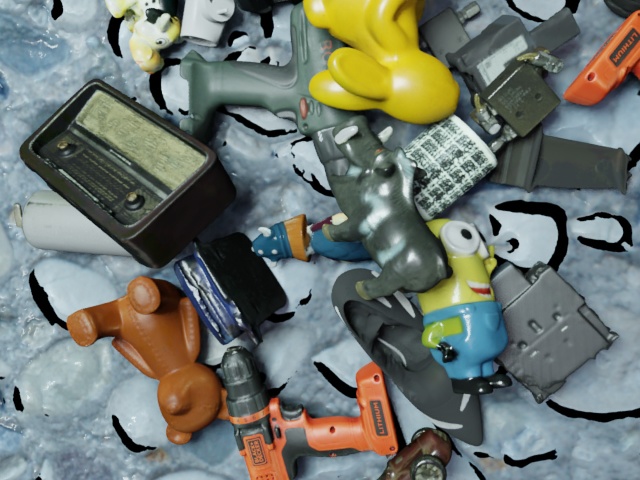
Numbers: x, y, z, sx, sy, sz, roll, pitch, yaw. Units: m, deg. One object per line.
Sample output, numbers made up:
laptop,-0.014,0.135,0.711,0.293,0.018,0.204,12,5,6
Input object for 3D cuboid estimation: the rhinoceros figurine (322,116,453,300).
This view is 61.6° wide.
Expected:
rhinoceros figurine,0.058,-0.033,0.523,0.112,0.073,0.190,-48,57,45

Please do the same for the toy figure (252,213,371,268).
toy figure,-0.001,0.000,0.621,0.155,0.058,0.064,-1,99,12

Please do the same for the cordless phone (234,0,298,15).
cordless phone,-0.073,-0.350,0.564,0.089,0.146,0.184,-15,93,3

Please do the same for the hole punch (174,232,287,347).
hole punch,-0.116,0.062,0.623,0.092,0.116,0.142,-31,88,19

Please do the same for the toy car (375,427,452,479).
toy car,0.072,0.291,0.613,0.053,0.089,0.202,43,101,3

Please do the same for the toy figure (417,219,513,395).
toy figure,0.137,0.064,0.546,0.089,0.082,0.180,-14,74,25

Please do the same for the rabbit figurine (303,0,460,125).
rabbit figurine,0.070,-0.188,0.527,0.162,0.122,0.173,-31,95,-18

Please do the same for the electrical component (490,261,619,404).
electrical component,0.230,0.090,0.585,0.134,0.058,0.115,45,99,4

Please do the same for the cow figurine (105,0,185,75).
cow figurine,-0.199,-0.287,0.636,0.098,0.068,0.167,-18,92,5

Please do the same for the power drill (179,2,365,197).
power drill,-0.053,-0.145,0.610,0.207,0.086,0.231,-1,92,15

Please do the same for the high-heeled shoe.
high-heeled shoe,0.102,0.132,0.567,0.086,0.145,0.249,-39,85,12

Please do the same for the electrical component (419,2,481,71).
electrical component,0.143,-0.219,0.597,0.094,0.021,0.063,-30,89,11

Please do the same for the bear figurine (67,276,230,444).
bear figurine,-0.185,0.148,0.633,0.120,0.132,0.196,-25,83,8

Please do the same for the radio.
radio,-0.216,-0.076,0.593,0.230,0.073,0.131,32,72,28

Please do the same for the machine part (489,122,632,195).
machine part,0.260,-0.085,0.577,0.139,0.039,0.084,13,91,11

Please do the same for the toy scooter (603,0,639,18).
toy scooter,0.295,-0.312,0.537,0.184,0.075,0.135,27,98,12

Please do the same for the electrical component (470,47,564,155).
electrical component,0.196,-0.141,0.536,0.102,0.045,0.078,-39,110,16

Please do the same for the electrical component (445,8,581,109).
electrical component,0.202,-0.196,0.562,0.119,0.048,0.074,-37,112,12

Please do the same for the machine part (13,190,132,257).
machine part,-0.268,-0.019,0.661,0.243,0.079,0.079,3,95,10
